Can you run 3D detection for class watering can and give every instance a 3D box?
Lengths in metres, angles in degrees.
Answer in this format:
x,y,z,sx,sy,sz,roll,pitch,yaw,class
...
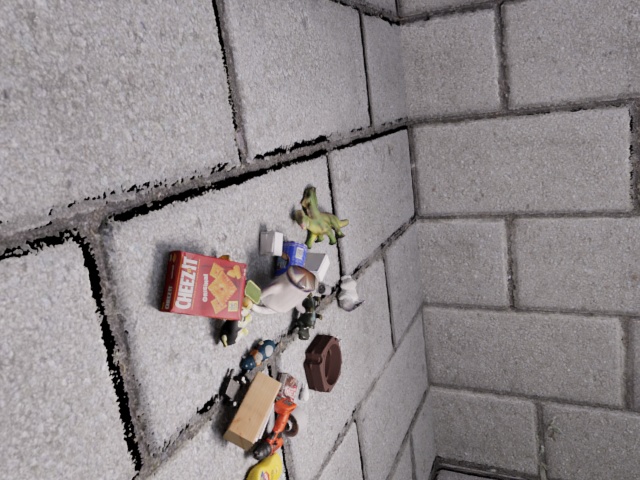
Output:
x,y,z,sx,sy,sz,roll,pitch,yaw,class
-0.096,0.186,1.792,0.346,0.222,0.106,16,39,-57,watering can

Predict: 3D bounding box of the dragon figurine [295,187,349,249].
x,y,z,sx,sy,sz,roll,pitch,yaw,class
0.007,-0.108,2.140,0.417,0.121,0.240,-42,118,-59,dragon figurine

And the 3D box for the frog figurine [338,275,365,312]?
x,y,z,sx,sy,sz,roll,pitch,yaw,class
0.128,0.249,2.401,0.138,0.121,0.161,-17,69,-54,frog figurine
